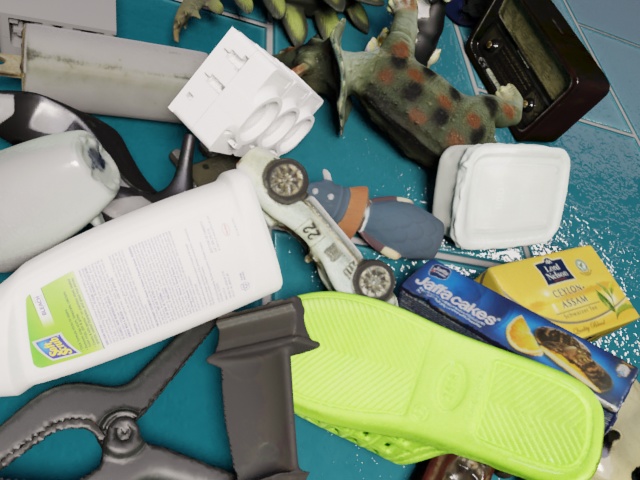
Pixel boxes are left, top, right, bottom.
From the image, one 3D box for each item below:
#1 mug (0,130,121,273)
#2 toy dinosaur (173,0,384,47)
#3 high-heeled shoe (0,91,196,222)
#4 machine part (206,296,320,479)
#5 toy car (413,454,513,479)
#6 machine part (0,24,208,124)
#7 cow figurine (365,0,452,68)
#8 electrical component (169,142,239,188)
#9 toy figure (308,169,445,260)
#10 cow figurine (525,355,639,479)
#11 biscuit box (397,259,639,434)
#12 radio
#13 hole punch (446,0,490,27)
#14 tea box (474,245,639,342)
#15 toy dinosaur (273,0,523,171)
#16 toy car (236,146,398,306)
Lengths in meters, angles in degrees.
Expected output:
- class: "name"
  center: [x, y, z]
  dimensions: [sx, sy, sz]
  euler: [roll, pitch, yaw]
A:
- class: "mug"
  center: [-0.198, -0.024, 0.396]
  dimensions: [0.109, 0.107, 0.081]
  euler: [59, 11, -27]
- class: "toy dinosaur"
  center: [-0.024, -0.362, 0.741]
  dimensions: [0.471, 0.105, 0.198]
  euler: [-28, 75, -32]
- class: "high-heeled shoe"
  center: [-0.212, -0.041, 0.468]
  dimensions: [0.249, 0.086, 0.145]
  euler: [12, 87, 8]
- class: "machine part"
  center: [-0.040, 0.110, 0.388]
  dimensions: [0.084, 0.039, 0.139]
  euler: [-9, 63, 8]
- class: "toy car"
  center: [0.102, 0.204, 0.429]
  dimensions: [0.089, 0.053, 0.202]
  euler: [42, 49, 4]
- class: "machine part"
  center: [-0.197, -0.160, 0.532]
  dimensions: [0.243, 0.079, 0.079]
  euler: [0, 57, -24]
- class: "cow figurine"
  center: [0.137, -0.300, 0.726]
  dimensions: [0.098, 0.167, 0.068]
  euler: [35, 45, 3]
- class: "electrical component"
  center: [-0.104, -0.061, 0.539]
  dimensions: [0.063, 0.021, 0.094]
  euler: [-31, 75, -37]
- class: "toy figure"
  center: [0.052, -0.021, 0.562]
  dimensions: [0.154, 0.057, 0.064]
  euler: [19, 44, -5]
- class: "cow figurine"
  center: [0.246, 0.203, 0.478]
  dimensions: [0.195, 0.085, 0.127]
  euler: [-23, 63, -36]
- class: "biscuit box"
  center: [0.162, 0.094, 0.478]
  dimensions: [0.203, 0.062, 0.059]
  euler: [30, 44, 31]
- class: "radio"
  center: [0.313, -0.263, 0.804]
  dimensions: [0.073, 0.131, 0.230]
  euler: [0, 58, -25]
- class: "hole punch"
  center: [0.264, -0.429, 0.941]
  dimensions: [0.142, 0.092, 0.115]
  euler: [-16, 95, -35]
- class: "tea box"
  center: [0.244, 0.071, 0.576]
  dimensions: [0.169, 0.068, 0.098]
  euler: [-11, 63, -29]
- class: "toy dinosaur"
  center: [0.129, -0.154, 0.660]
  dimensions: [0.405, 0.131, 0.192]
  euler: [32, 62, -7]
- class: "toy car"
  center: [-0.001, -0.001, 0.492]
  dimensions: [0.056, 0.073, 0.201]
  euler: [-41, 93, -6]
